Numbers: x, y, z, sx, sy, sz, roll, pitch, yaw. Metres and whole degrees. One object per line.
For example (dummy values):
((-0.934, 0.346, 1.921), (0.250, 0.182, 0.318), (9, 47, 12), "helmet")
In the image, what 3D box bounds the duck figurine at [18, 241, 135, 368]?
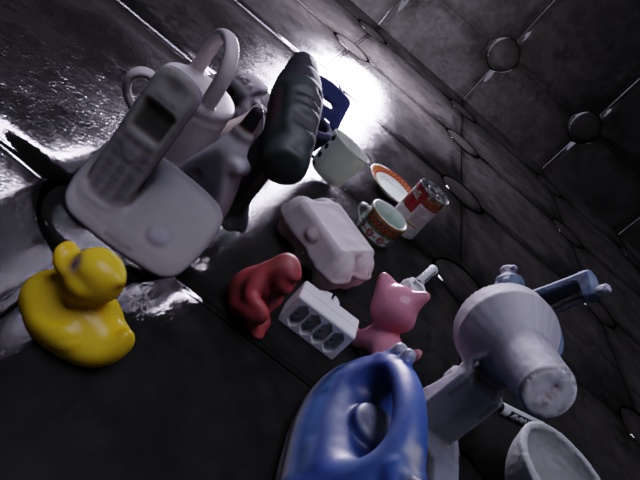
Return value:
((-0.188, 0.047, 0.472), (0.104, 0.086, 0.078), (44, 28, 3), "duck figurine")

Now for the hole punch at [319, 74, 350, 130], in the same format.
((0.001, -0.265, 1.151), (0.109, 0.091, 0.101), (34, 29, -16), "hole punch")

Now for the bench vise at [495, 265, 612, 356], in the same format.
((0.358, 0.101, 0.955), (0.122, 0.219, 0.207), (15, 38, -41), "bench vise")

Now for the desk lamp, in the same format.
((0.184, 0.169, 0.643), (0.118, 0.213, 0.203), (38, 28, -8), "desk lamp")

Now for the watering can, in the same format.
((-0.151, -0.173, 0.714), (0.173, 0.193, 0.100), (-1, 49, -52), "watering can")

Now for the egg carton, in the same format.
((0.007, 0.003, 0.804), (0.108, 0.069, 0.150), (-2, 51, -53), "egg carton")

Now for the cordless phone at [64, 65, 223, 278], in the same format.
((-0.151, -0.065, 0.572), (0.148, 0.184, 0.094), (37, 28, -10), "cordless phone")

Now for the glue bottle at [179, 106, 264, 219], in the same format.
((-0.115, -0.083, 0.657), (0.078, 0.173, 0.037), (47, 28, 9), "glue bottle")

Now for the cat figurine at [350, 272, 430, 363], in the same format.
((0.091, 0.109, 0.711), (0.067, 0.117, 0.127), (25, 32, -30), "cat figurine")

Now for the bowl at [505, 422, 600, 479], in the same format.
((0.286, 0.318, 0.712), (0.168, 0.074, 0.167), (31, 30, -20), "bowl")

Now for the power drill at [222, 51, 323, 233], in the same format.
((-0.070, -0.120, 0.728), (0.076, 0.208, 0.229), (28, 31, -25), "power drill")

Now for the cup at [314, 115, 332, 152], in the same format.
((-0.044, -0.165, 0.948), (0.092, 0.094, 0.118), (41, 28, -3), "cup")

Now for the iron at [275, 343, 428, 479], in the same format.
((0.051, 0.173, 0.544), (0.119, 0.141, 0.258), (35, 28, -13), "iron")

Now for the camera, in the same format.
((-0.110, -0.206, 0.913), (0.143, 0.100, 0.137), (45, 28, 5), "camera")

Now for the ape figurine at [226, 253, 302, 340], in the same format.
((-0.055, 0.052, 0.631), (0.076, 0.092, 0.078), (52, 29, 17), "ape figurine")
